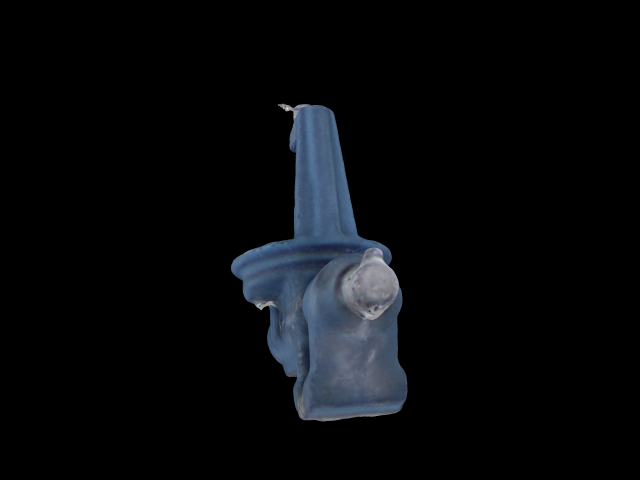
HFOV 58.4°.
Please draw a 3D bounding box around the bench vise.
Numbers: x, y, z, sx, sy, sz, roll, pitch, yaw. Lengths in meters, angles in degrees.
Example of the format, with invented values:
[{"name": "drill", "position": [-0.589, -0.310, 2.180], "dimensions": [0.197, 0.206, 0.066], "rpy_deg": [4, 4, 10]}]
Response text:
[{"name": "bench vise", "position": [0.014, 0.001, 0.406], "dimensions": [0.122, 0.220, 0.206], "rpy_deg": [0, 0, -33]}]
